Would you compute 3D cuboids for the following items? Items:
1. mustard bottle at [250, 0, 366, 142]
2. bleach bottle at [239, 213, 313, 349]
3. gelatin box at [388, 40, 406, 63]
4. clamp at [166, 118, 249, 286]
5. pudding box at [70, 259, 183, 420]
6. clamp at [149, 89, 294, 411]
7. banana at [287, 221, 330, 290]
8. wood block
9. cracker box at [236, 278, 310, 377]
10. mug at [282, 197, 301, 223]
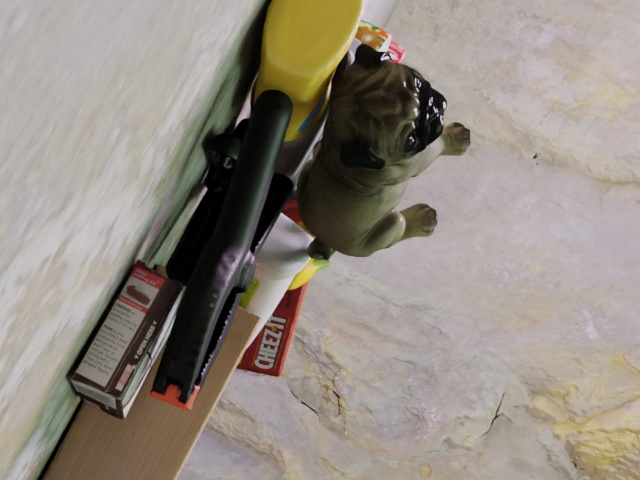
[{"bbox_3d":[-0.015,-0.122,0.759,0.192,0.058,0.096,119,-7,-74],"label":"mustard bottle"},{"bbox_3d":[-0.097,0.075,0.960,0.068,0.102,0.251,-41,163,-51],"label":"bleach bottle"},{"bbox_3d":[0.057,-0.233,1.316,0.030,0.089,0.073,-62,180,34],"label":"gelatin box"},{"bbox_3d":[-0.072,-0.037,0.809,0.120,0.039,0.171,-61,178,18],"label":"clamp"},{"bbox_3d":[-0.130,0.072,0.731,0.090,0.039,0.114,-64,-177,-18],"label":"pudding box"},{"bbox_3d":[-0.061,0.009,0.717,0.164,0.036,0.210,96,15,-66],"label":"clamp"},{"bbox_3d":[-0.021,0.014,0.994,0.069,0.037,0.198,-41,174,-9],"label":"banana"},{"bbox_3d":[-0.133,0.132,0.838,0.206,0.091,0.090,-62,-179,-5],"label":"wood block"},{"bbox_3d":[-0.062,0.042,1.209,0.214,0.072,0.164,-122,-134,-76],"label":"cracker box"},{"bbox_3d":[-0.004,-0.048,1.043,0.117,0.081,0.093,-100,-179,-66],"label":"mug"}]
